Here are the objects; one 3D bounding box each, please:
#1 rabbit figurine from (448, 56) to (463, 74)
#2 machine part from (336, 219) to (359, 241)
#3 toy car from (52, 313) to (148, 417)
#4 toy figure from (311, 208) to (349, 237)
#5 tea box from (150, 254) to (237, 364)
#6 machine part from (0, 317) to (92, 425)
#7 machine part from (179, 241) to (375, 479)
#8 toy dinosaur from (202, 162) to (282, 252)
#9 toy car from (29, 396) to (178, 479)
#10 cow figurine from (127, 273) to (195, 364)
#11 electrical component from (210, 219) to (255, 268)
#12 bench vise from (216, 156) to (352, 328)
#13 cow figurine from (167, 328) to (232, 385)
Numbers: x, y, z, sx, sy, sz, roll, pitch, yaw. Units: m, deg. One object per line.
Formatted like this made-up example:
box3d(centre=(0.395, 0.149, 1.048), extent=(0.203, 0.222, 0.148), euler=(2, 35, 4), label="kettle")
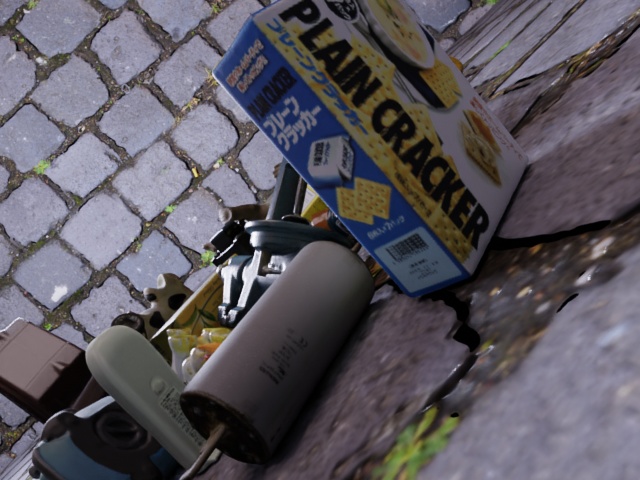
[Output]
box3d(centre=(0.094, -0.132, 0.585), extent=(0.162, 0.173, 0.122), euler=(-50, 6, -16), label="rabbit figurine")
box3d(centre=(0.060, -0.008, 0.488), extent=(0.039, 0.084, 0.139), euler=(-64, -6, 15), label="machine part")
box3d(centre=(-0.234, 0.169, 0.595), extent=(0.202, 0.053, 0.089), euler=(-73, -10, -53), label="toy car")
box3d(centre=(-0.002, -0.002, 0.733), extent=(0.154, 0.058, 0.064), euler=(-41, -25, 20), label="toy figure")
box3d(centre=(-0.134, 0.105, 0.718), extent=(0.068, 0.098, 0.170), euler=(-39, 11, 30), label="tea box")
box3d(centre=(-0.345, 0.208, 0.728), extent=(0.087, 0.201, 0.201), euler=(-54, -32, -33), label="machine part")
box3d(centre=(-0.025, 0.078, 0.412), extent=(0.079, 0.079, 0.243), euler=(-34, 11, 48), label="machine part")
box3d(centre=(-0.028, -0.089, 1.036), extent=(0.471, 0.105, 0.198), euler=(-28, -7, 15), label="toy dinosaur")
box3d(centre=(-0.192, 0.205, 0.490), extent=(0.103, 0.109, 0.161), euler=(-60, -4, 11), label="toy car")
box3d(centre=(-0.250, 0.147, 0.855), extent=(0.085, 0.127, 0.195), euler=(-24, 59, 54), label="cow figurine")
box3d(centre=(-0.120, 0.030, 0.904), extent=(0.115, 0.134, 0.058), euler=(-37, 10, 49), label="electrical component")
box3d(centre=(-0.042, -0.009, 0.632), extent=(0.224, 0.129, 0.240), euler=(-9, 69, 63), label="bench vise")
box3d(centre=(-0.117, 0.138, 0.538), extent=(0.068, 0.098, 0.167), euler=(1, -4, -18), label="cow figurine")
